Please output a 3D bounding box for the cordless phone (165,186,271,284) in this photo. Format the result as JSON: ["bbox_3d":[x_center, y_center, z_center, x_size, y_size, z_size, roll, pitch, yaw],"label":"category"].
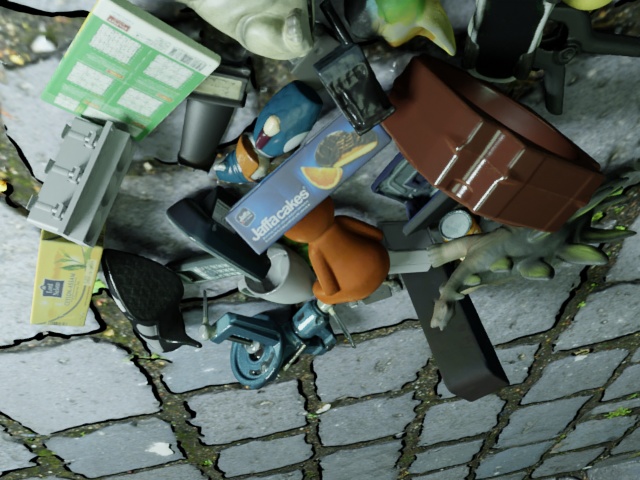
[{"bbox_3d":[-0.170,0.011,0.725,0.184,0.089,0.146,-15,145,32],"label":"cordless phone"}]

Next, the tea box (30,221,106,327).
[{"bbox_3d":[-0.315,0.024,0.672,0.068,0.098,0.169,8,134,-25],"label":"tea box"}]

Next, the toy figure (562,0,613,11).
[{"bbox_3d":[0.287,-0.296,0.485,0.089,0.082,0.180,15,130,-28],"label":"toy figure"}]

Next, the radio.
[{"bbox_3d":[0.211,0.132,0.851,0.073,0.230,0.131,-29,143,18],"label":"radio"}]

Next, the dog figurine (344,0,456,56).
[{"bbox_3d":[0.090,-0.264,0.448,0.192,0.108,0.219,-28,143,13],"label":"dog figurine"}]

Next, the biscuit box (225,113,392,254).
[{"bbox_3d":[-0.015,-0.072,0.618,0.202,0.059,0.062,-41,100,6],"label":"biscuit box"}]

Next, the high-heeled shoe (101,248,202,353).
[{"bbox_3d":[-0.263,0.086,0.783,0.145,0.086,0.248,10,141,38],"label":"high-heeled shoe"}]

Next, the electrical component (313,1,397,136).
[{"bbox_3d":[0.022,-0.166,0.523,0.048,0.075,0.119,-34,115,9],"label":"electrical component"}]

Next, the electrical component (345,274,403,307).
[{"bbox_3d":[0.087,0.084,0.899,0.102,0.045,0.078,-15,139,3],"label":"electrical component"}]

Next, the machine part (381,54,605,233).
[{"bbox_3d":[0.177,-0.103,0.573,0.201,0.202,0.087,10,125,-34],"label":"machine part"}]

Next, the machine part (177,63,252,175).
[{"bbox_3d":[-0.124,-0.135,0.589,0.084,0.039,0.138,-2,138,-27],"label":"machine part"}]

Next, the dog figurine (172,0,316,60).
[{"bbox_3d":[-0.105,-0.219,0.463,0.191,0.121,0.172,-3,138,9],"label":"dog figurine"}]

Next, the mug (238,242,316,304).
[{"bbox_3d":[-0.061,0.063,0.808,0.109,0.081,0.107,-30,146,20],"label":"mug"}]

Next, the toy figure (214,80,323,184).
[{"bbox_3d":[-0.062,-0.112,0.611,0.154,0.058,0.064,-42,153,27],"label":"toy figure"}]

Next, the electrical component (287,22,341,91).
[{"bbox_3d":[0.001,-0.193,0.566,0.094,0.021,0.063,25,126,-37],"label":"electrical component"}]

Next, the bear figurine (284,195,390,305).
[{"bbox_3d":[0.000,-0.003,0.737,0.195,0.132,0.120,41,74,-17],"label":"bear figurine"}]

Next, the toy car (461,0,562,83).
[{"bbox_3d":[0.182,-0.217,0.512,0.074,0.056,0.201,15,165,11],"label":"toy car"}]

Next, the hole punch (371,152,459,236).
[{"bbox_3d":[0.145,-0.076,0.712,0.116,0.092,0.142,-14,150,-51],"label":"hole punch"}]

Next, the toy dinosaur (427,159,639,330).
[{"bbox_3d":[0.304,-0.016,0.718,0.471,0.105,0.199,-35,-165,-33],"label":"toy dinosaur"}]

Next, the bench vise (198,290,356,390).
[{"bbox_3d":[-0.086,0.158,0.883,0.223,0.129,0.240,-37,140,24],"label":"bench vise"}]
